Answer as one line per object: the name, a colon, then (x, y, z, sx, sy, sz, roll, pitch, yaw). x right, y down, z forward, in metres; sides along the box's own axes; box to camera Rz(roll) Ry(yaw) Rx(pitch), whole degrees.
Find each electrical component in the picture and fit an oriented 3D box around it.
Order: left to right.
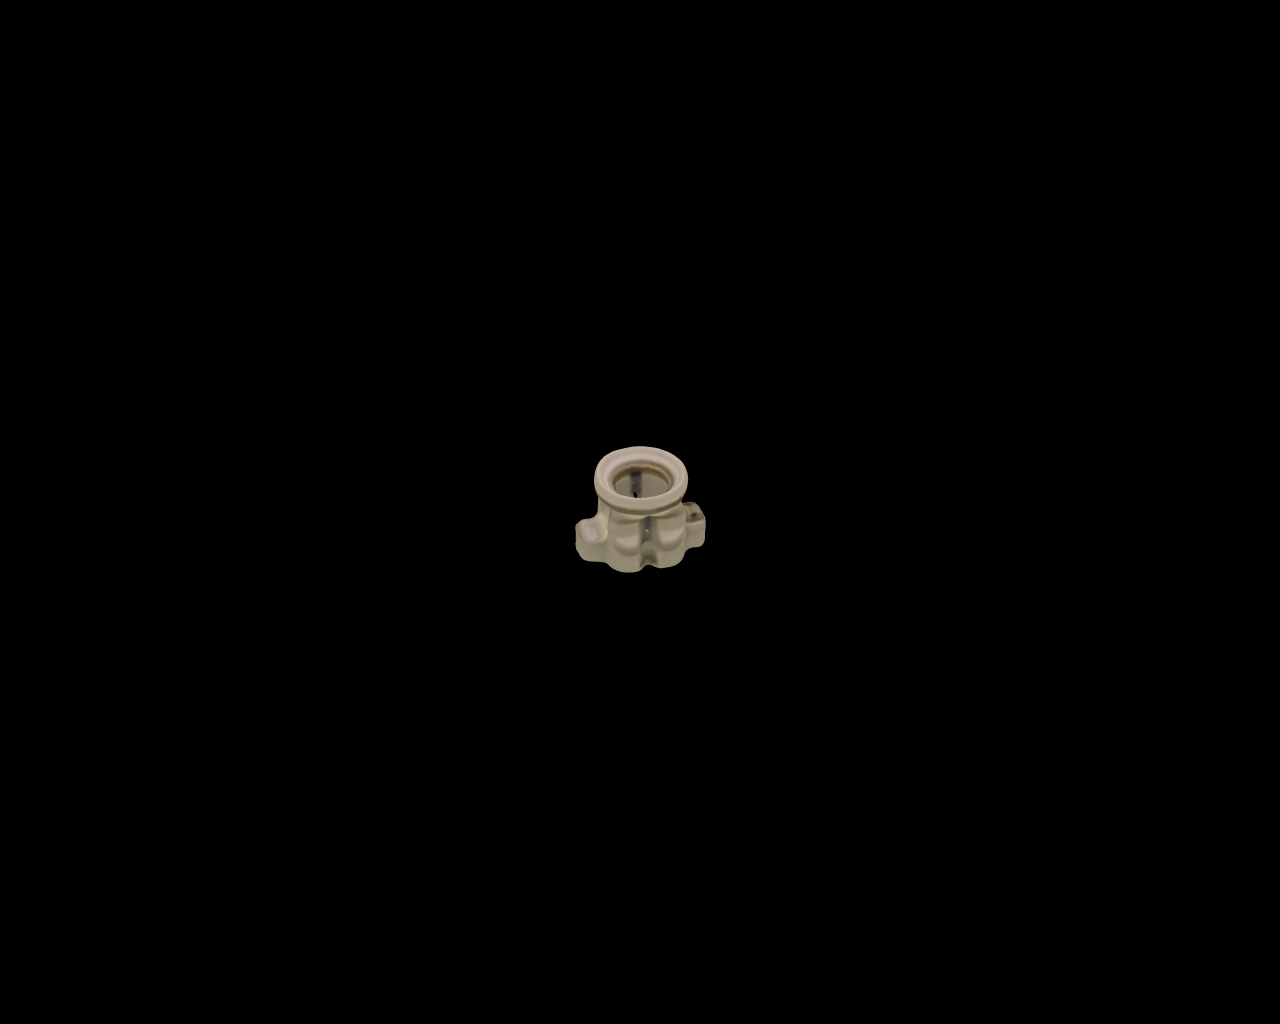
electrical component: (0.001, -0.003, 0.650, 0.078, 0.056, 0.058, -7, 39, -9)
